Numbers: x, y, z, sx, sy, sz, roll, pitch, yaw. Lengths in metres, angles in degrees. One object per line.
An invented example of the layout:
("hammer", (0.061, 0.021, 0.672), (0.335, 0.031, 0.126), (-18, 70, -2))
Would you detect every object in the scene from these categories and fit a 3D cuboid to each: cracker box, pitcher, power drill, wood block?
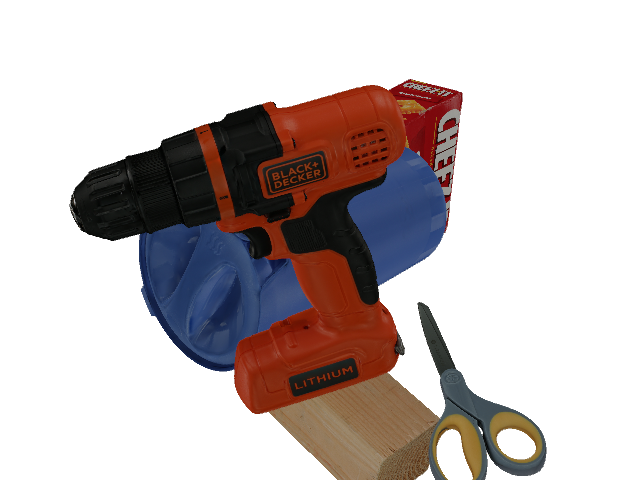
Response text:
("cracker box", (0.062, -0.051, 1.048), (0.072, 0.164, 0.213), (18, 29, 26))
("pitcher", (-0.019, 0.002, 0.849), (0.149, 0.145, 0.242), (34, 37, 32))
("power drill", (-0.032, 0.013, 0.613), (0.184, 0.187, 0.057), (-16, 38, -5))
("wood block", (0.019, 0.173, 1.136), (0.090, 0.090, 0.206), (-27, 52, -33))

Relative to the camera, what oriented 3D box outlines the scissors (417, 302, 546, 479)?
("scissors", (0.124, 0.117, 0.841), (0.096, 0.016, 0.201), (-2, 41, 8))
